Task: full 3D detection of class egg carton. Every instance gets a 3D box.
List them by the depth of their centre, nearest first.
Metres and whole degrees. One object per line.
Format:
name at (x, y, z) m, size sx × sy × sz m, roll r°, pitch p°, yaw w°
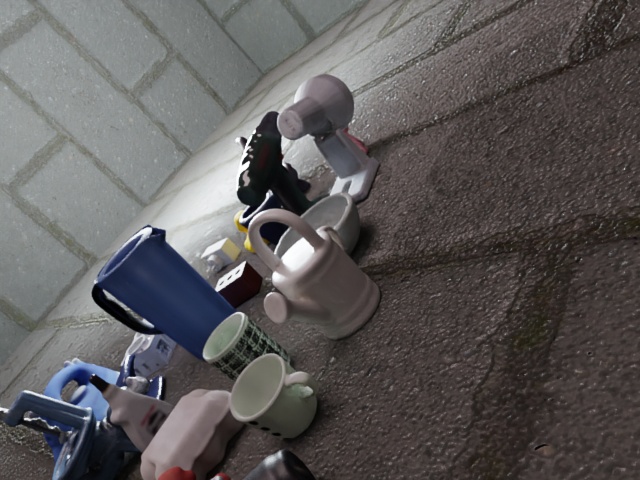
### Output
egg carton at (-0.170, 0.270, 0.768) m, size 0.107 × 0.069 × 0.150 m, roll -15°, pitch 35°, yaw 50°

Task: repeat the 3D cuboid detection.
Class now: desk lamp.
desk lamp at (0.016, -0.196, 1.106) m, size 0.117 × 0.214 × 0.203 m, roll -27°, pitch 27°, yaw 36°

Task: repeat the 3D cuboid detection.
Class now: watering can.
watering can at (-0.017, 0.039, 0.754) m, size 0.101 × 0.194 × 0.173 m, roll -36°, pitch 23°, yaw 19°

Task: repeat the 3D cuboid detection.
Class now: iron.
iron at (-0.481, 0.310, 1.140) m, size 0.118 × 0.142 × 0.258 m, roll -39°, pitch 22°, yaw 11°

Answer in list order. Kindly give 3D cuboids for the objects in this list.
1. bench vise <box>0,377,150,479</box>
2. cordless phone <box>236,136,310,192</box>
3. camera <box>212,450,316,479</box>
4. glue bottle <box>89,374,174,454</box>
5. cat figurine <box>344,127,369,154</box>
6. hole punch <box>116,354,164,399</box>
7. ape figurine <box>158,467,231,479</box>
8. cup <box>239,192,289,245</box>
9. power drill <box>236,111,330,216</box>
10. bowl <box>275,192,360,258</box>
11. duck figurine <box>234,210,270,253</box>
bench vise at (-0.373, 0.281, 0.897) m, size 0.208 × 0.220 × 0.121 m, roll -53°, pitch 23°, yaw -22°
cordless phone at (-0.124, -0.164, 1.332) m, size 0.094 × 0.185 × 0.147 m, roll -49°, pitch 22°, yaw -13°
camera at (-0.067, 0.272, 0.541) m, size 0.137 × 0.101 × 0.143 m, roll -44°, pitch 21°, yaw -1°
glue bottle at (-0.265, 0.250, 0.828) m, size 0.037 × 0.173 × 0.078 m, roll -26°, pitch 27°, yaw 37°
cat figurine at (0.040, -0.231, 1.262) m, size 0.067 × 0.118 × 0.127 m, roll -40°, pitch 22°, yaw 7°
hole punch at (-0.348, 0.278, 1.036) m, size 0.101 × 0.091 × 0.108 m, roll -42°, pitch 22°, yaw 3°
ape figurine at (-0.145, 0.292, 0.651) m, size 0.077 × 0.092 × 0.076 m, roll -26°, pitch 28°, yaw 37°
cup at (-0.094, -0.045, 1.184) m, size 0.117 × 0.095 × 0.091 m, roll -39°, pitch 22°, yaw 12°
power drill at (-0.071, -0.123, 1.132) m, size 0.075 × 0.209 × 0.230 m, roll -26°, pitch 28°, yaw 38°
bowl at (0.009, 0.003, 0.940) m, size 0.167 × 0.075 × 0.167 m, roll -36°, pitch 23°, yaw 18°
duck figurine at (-0.153, -0.026, 1.263) m, size 0.077 × 0.086 × 0.104 m, roll -40°, pitch 22°, yaw 9°
